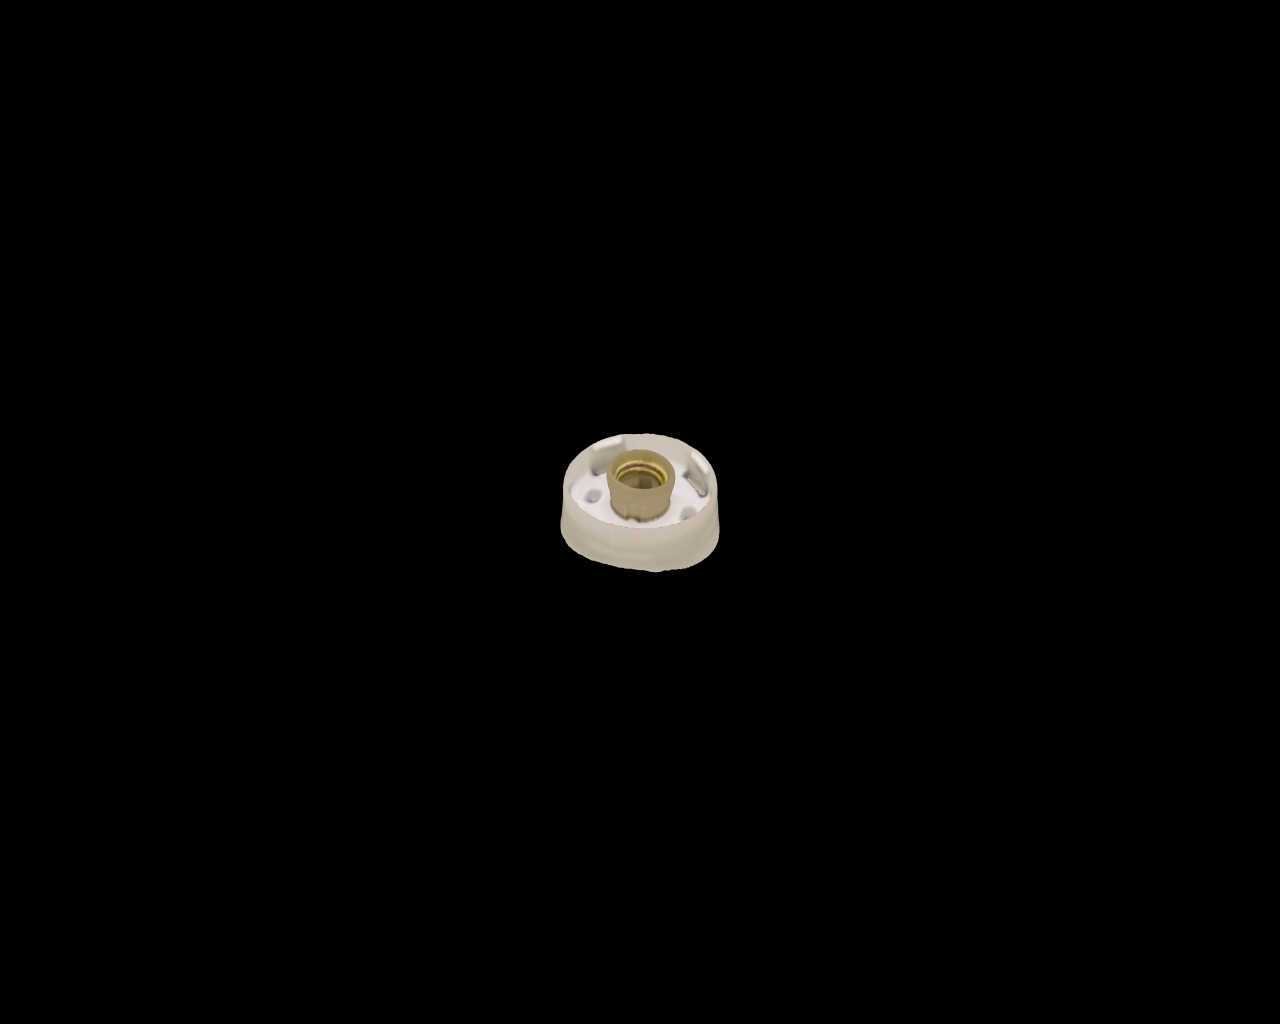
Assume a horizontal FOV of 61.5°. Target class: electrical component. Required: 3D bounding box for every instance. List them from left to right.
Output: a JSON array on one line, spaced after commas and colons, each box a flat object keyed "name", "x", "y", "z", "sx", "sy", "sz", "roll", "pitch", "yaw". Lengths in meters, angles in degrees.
[{"name": "electrical component", "x": 0.001, "y": -0.003, "z": 0.650, "sx": 0.099, "sy": 0.064, "sz": 0.099, "roll": 0, "pitch": 42, "yaw": 0}]
